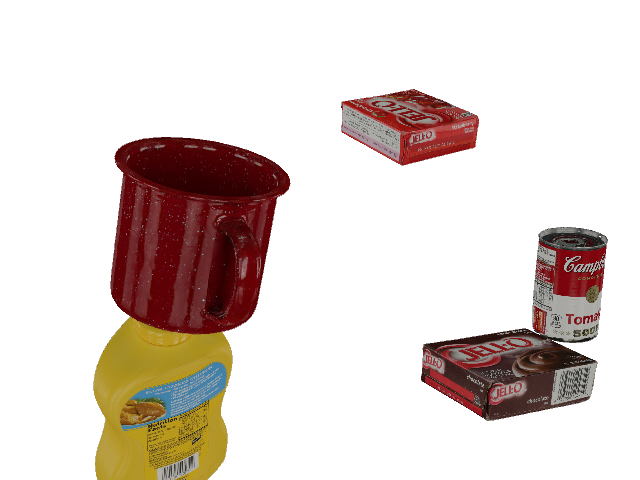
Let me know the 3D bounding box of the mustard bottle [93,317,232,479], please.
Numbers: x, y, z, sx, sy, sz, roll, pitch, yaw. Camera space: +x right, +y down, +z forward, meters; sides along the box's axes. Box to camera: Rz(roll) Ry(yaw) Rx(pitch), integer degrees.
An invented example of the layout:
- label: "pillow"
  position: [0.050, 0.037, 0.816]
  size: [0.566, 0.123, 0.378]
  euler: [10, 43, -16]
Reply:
- label: "mustard bottle"
  position: [-0.108, 0.101, 0.732]
  size: [0.096, 0.192, 0.058]
  euler: [-18, 47, -27]

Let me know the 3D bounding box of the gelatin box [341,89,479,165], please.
- label: "gelatin box"
  position: [0.070, -0.092, 0.848]
  size: [0.073, 0.030, 0.089]
  euler: [-14, 28, -28]

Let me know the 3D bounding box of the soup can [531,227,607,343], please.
- label: "soup can"
  position: [0.251, 0.045, 1.082]
  size: [0.068, 0.102, 0.068]
  euler: [1, 17, 0]

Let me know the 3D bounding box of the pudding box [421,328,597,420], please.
- label: "pudding box"
  position: [0.152, 0.107, 0.870]
  size: [0.113, 0.039, 0.090]
  euler: [-3, 16, -30]

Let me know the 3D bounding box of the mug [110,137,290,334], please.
- label: "mug"
  position: [-0.062, 0.003, 0.566]
  size: [0.093, 0.081, 0.117]
  euler: [-3, 26, -33]
